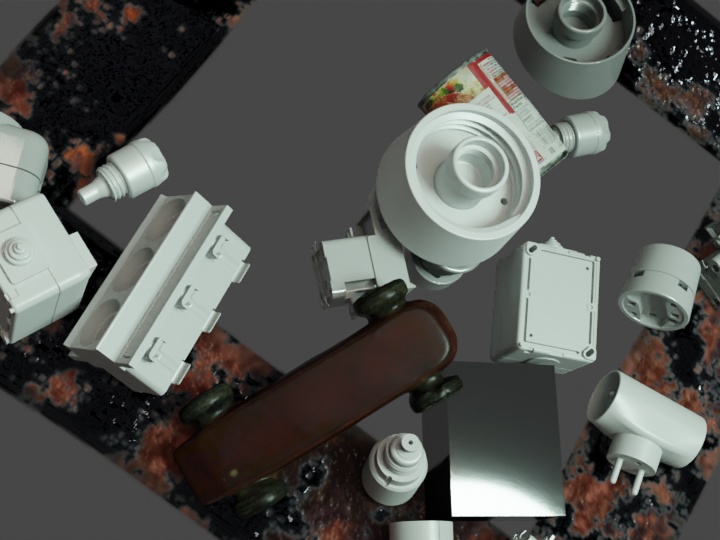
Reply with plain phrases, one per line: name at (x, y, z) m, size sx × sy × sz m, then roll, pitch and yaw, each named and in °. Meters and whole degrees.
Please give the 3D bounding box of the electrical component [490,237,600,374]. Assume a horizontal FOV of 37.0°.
electrical component at (0.135, 0.024, 0.794) m, size 0.062 × 0.061 × 0.096 m, roll 12°, pitch 71°, yaw -14°

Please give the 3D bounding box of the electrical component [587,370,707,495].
electrical component at (0.207, 0.126, 0.796) m, size 0.077 × 0.043 × 0.079 m, roll 29°, pitch 67°, yaw -8°

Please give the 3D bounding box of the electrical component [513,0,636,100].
electrical component at (0.176, -0.195, 0.885) m, size 0.099 × 0.064 × 0.099 m, roll 1°, pitch 71°, yaw -3°

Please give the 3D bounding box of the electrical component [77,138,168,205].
electrical component at (-0.165, -0.064, 0.739) m, size 0.061 × 0.035 × 0.035 m, roll -33°, pitch 86°, yaw -21°

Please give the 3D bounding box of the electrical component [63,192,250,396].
electrical component at (-0.129, 0.016, 0.706) m, size 0.063 × 0.079 × 0.121 m, roll 44°, pitch 63°, yaw -33°

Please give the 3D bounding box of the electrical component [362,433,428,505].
electrical component at (0.026, 0.130, 0.722) m, size 0.040 × 0.078 × 0.040 m, roll 5°, pitch 60°, yaw -9°

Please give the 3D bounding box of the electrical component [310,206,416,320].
electrical component at (0.000, 0.000, 0.768) m, size 0.064 × 0.042 × 0.081 m, roll -8°, pitch 76°, yaw -18°

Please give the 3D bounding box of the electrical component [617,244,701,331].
electrical component at (0.234, 0.012, 0.834) m, size 0.055 × 0.055 × 0.047 m, roll 30°, pitch 64°, yaw -7°

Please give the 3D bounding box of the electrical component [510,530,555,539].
electrical component at (0.123, 0.219, 0.744) m, size 0.064 × 0.042 × 0.081 m, roll 38°, pitch 66°, yaw 0°

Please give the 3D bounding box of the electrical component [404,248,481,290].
electrical component at (0.060, -0.012, 0.784) m, size 0.045 × 0.055 × 0.045 m, roll 5°, pitch 73°, yaw -16°

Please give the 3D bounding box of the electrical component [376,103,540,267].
electrical component at (0.071, -0.062, 0.737) m, size 0.108 × 0.060 × 0.108 m, roll 5°, pitch 73°, yaw -17°

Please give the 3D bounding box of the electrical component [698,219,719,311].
electrical component at (0.306, -0.002, 0.868) m, size 0.064 × 0.042 × 0.081 m, roll -33°, pitch 86°, yaw -22°

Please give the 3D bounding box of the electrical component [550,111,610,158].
electrical component at (0.166, -0.106, 0.858) m, size 0.061 × 0.035 × 0.035 m, roll -12°, pitch 78°, yaw -18°

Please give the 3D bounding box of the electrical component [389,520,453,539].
electrical component at (0.042, 0.210, 0.718) m, size 0.043 × 0.043 × 0.081 m, roll 4°, pitch 73°, yaw -17°

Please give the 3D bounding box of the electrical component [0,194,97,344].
electrical component at (-0.207, -0.003, 0.673) m, size 0.061 × 0.096 × 0.061 m, roll -30°, pitch 84°, yaw -26°

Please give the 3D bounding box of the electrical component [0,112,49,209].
electrical component at (-0.255, -0.071, 0.701) m, size 0.095 × 0.054 × 0.059 m, roll 15°, pitch 70°, yaw -13°

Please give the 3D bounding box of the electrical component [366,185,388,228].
electrical component at (0.032, -0.051, 0.787) m, size 0.045 × 0.055 × 0.045 m, roll 5°, pitch 73°, yaw -16°
